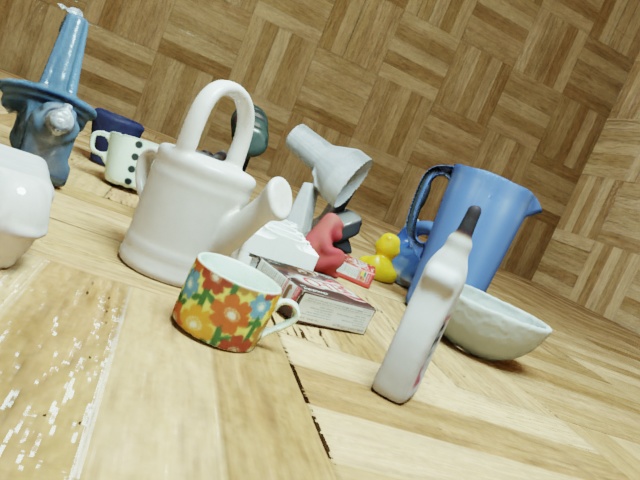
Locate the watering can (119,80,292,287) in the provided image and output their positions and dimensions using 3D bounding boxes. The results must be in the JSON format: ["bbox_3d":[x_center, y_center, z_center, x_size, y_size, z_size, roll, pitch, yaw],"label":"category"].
[{"bbox_3d":[-0.106,-0.056,0.554,0.173,0.194,0.101,23,7,3],"label":"watering can"}]

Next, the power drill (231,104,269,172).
[{"bbox_3d":[-0.151,-0.146,1.029,0.076,0.208,0.229,20,7,-18],"label":"power drill"}]

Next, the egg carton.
[{"bbox_3d":[-0.260,-0.035,0.432,0.107,0.069,0.150,18,8,-32],"label":"egg carton"}]

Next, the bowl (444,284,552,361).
[{"bbox_3d":[0.218,0.116,0.775,0.167,0.075,0.167,22,7,-3],"label":"bowl"}]

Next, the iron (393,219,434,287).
[{"bbox_3d":[0.198,0.019,1.159,0.119,0.141,0.257,20,8,-23],"label":"iron"}]

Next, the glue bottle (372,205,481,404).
[{"bbox_3d":[0.097,0.050,0.486,0.037,0.173,0.078,25,7,15],"label":"glue bottle"}]

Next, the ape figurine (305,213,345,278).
[{"bbox_3d":[0.008,0.003,0.887,0.076,0.092,0.077,20,8,-20],"label":"ape figurine"}]

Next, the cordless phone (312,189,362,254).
[{"bbox_3d":[0.050,-0.076,1.225,0.094,0.185,0.147,20,8,-19],"label":"cordless phone"}]

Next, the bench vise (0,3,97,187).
[{"bbox_3d":[-0.326,-0.186,0.735,0.206,0.220,0.122,28,9,36],"label":"bench vise"}]

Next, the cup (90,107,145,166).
[{"bbox_3d":[-0.387,-0.185,1.040,0.117,0.095,0.092,26,8,26],"label":"cup"}]

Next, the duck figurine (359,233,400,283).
[{"bbox_3d":[0.117,0.029,1.060,0.077,0.086,0.105,25,7,17],"label":"duck figurine"}]

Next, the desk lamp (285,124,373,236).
[{"bbox_3d":[-0.022,-0.112,1.153,0.203,0.213,0.118,24,7,13],"label":"desk lamp"}]

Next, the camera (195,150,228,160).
[{"bbox_3d":[-0.208,-0.134,1.196,0.144,0.101,0.136,17,9,-39],"label":"camera"}]
